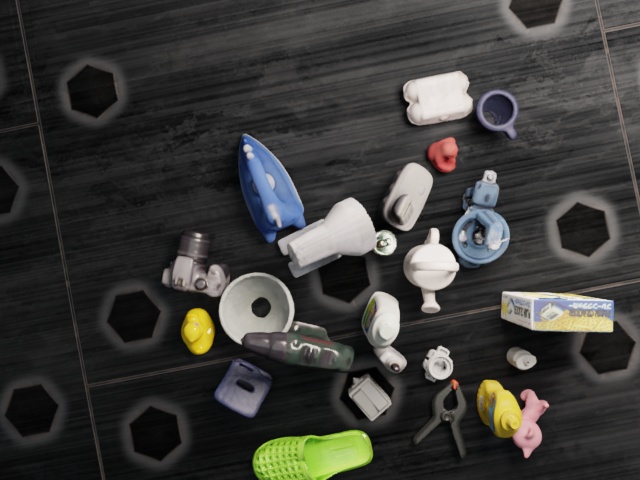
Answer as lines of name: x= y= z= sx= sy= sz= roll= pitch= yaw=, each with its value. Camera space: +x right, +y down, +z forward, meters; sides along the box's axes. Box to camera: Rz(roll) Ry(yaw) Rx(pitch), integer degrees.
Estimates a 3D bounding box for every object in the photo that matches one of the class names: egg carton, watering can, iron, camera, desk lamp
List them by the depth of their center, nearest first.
desk lamp: x=0.011 y=0.004 z=1.221 sx=0.203 sy=0.213 sz=0.118 roll=-27 pitch=88 yaw=1
watering can: x=0.242 y=0.065 z=1.225 sx=0.101 sy=0.194 sz=0.173 roll=-18 pitch=88 yaw=1
iron: x=-0.127 y=-0.129 z=1.263 sx=0.118 sy=0.141 sz=0.258 roll=-25 pitch=88 yaw=1
camera: x=-0.275 y=0.051 z=1.282 sx=0.143 sy=0.101 sz=0.137 roll=10 pitch=89 yaw=2
egg carton: x=0.266 y=-0.319 z=1.296 sx=0.150 sy=0.069 sz=0.107 roll=-12 pitch=88 yaw=1

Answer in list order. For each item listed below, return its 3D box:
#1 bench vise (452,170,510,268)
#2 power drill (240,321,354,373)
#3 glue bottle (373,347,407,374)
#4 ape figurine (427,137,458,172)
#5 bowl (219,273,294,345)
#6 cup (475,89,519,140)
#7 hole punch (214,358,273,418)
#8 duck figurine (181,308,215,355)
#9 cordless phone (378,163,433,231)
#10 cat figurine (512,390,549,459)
bench vise: x=0.339 y=-0.043 z=1.213 sx=0.121 sy=0.219 sz=0.207 roll=-8 pitch=88 yaw=1
power drill: x=-0.043 y=0.226 z=1.220 sx=0.229 sy=0.208 sz=0.076 roll=11 pitch=89 yaw=2
glue bottle: x=0.155 y=0.261 z=1.232 sx=0.078 sy=0.173 sz=0.037 roll=38 pitch=90 yaw=2
ape figurine: x=0.282 y=-0.196 z=1.281 sx=0.076 sy=0.092 sz=0.078 roll=28 pitch=89 yaw=2
bowl: x=-0.139 y=0.156 z=1.290 sx=0.167 sy=0.074 sz=0.167 roll=0 pitch=89 yaw=1
cup: x=0.393 y=-0.269 z=1.279 sx=0.091 sy=0.095 sz=0.118 roll=-33 pitch=88 yaw=0
hole punch: x=-0.171 y=0.328 z=1.278 sx=0.108 sy=0.091 sz=0.101 roll=28 pitch=89 yaw=2
duck figurine: x=-0.280 y=0.209 z=1.286 sx=0.077 sy=0.086 sz=0.105 roll=-6 pitch=88 yaw=1
cordless phone: x=0.192 y=-0.098 z=1.234 sx=0.094 sy=0.185 sz=0.148 roll=23 pitch=89 yaw=2
cat figurine: x=0.458 y=0.403 z=1.251 sx=0.067 sy=0.117 sz=0.128 roll=34 pitch=90 yaw=2
